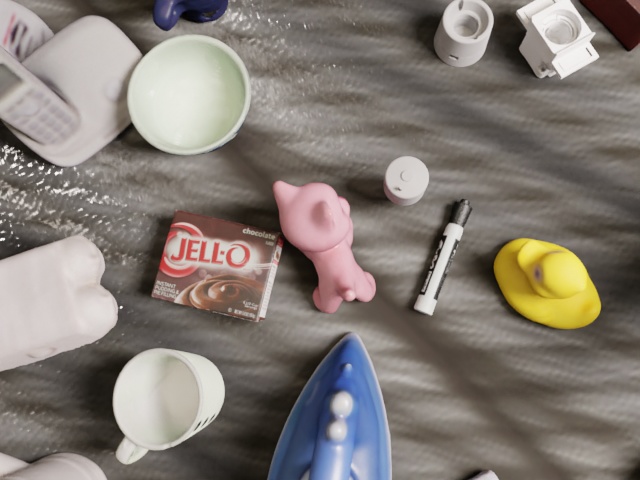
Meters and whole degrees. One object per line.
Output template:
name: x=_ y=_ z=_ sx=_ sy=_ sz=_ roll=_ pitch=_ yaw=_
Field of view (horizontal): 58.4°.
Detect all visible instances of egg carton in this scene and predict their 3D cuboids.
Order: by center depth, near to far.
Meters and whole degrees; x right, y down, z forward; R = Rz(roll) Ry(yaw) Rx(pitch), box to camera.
egg carton: x=-0.276 y=0.063 z=0.560 sx=0.150 sy=0.069 sz=0.107 roll=-20 pitch=81 yaw=0

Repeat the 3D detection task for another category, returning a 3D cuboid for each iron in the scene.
iron: x=0.006 y=0.207 z=0.485 sx=0.118 sy=0.141 sz=0.258 roll=8 pitch=82 yaw=5

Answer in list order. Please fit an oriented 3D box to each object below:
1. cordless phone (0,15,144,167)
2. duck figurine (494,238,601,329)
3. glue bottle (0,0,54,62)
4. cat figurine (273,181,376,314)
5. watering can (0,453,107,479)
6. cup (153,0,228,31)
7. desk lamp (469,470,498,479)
cordless phone: x=-0.247 y=-0.157 z=0.532 sx=0.147 sy=0.185 sz=0.094 roll=-44 pitch=81 yaw=-3
duck figurine: x=0.216 y=0.037 z=0.526 sx=0.104 sy=0.086 sz=0.077 roll=41 pitch=86 yaw=8
glue bottle: x=-0.320 y=-0.210 z=0.550 sx=0.037 sy=0.173 sz=0.078 roll=9 pitch=82 yaw=5
cat figurine: x=0.005 y=0.002 z=0.528 sx=0.067 sy=0.118 sz=0.128 roll=-23 pitch=81 yaw=0
watering can: x=-0.264 y=0.241 z=0.469 sx=0.172 sy=0.194 sz=0.101 roll=36 pitch=85 yaw=8
cup: x=-0.131 y=-0.254 z=0.585 sx=0.091 sy=0.095 sz=0.118 roll=17 pitch=83 yaw=6
desk lamp: x=0.158 y=0.311 z=0.424 sx=0.118 sy=0.213 sz=0.203 roll=-31 pitch=81 yaw=-1
